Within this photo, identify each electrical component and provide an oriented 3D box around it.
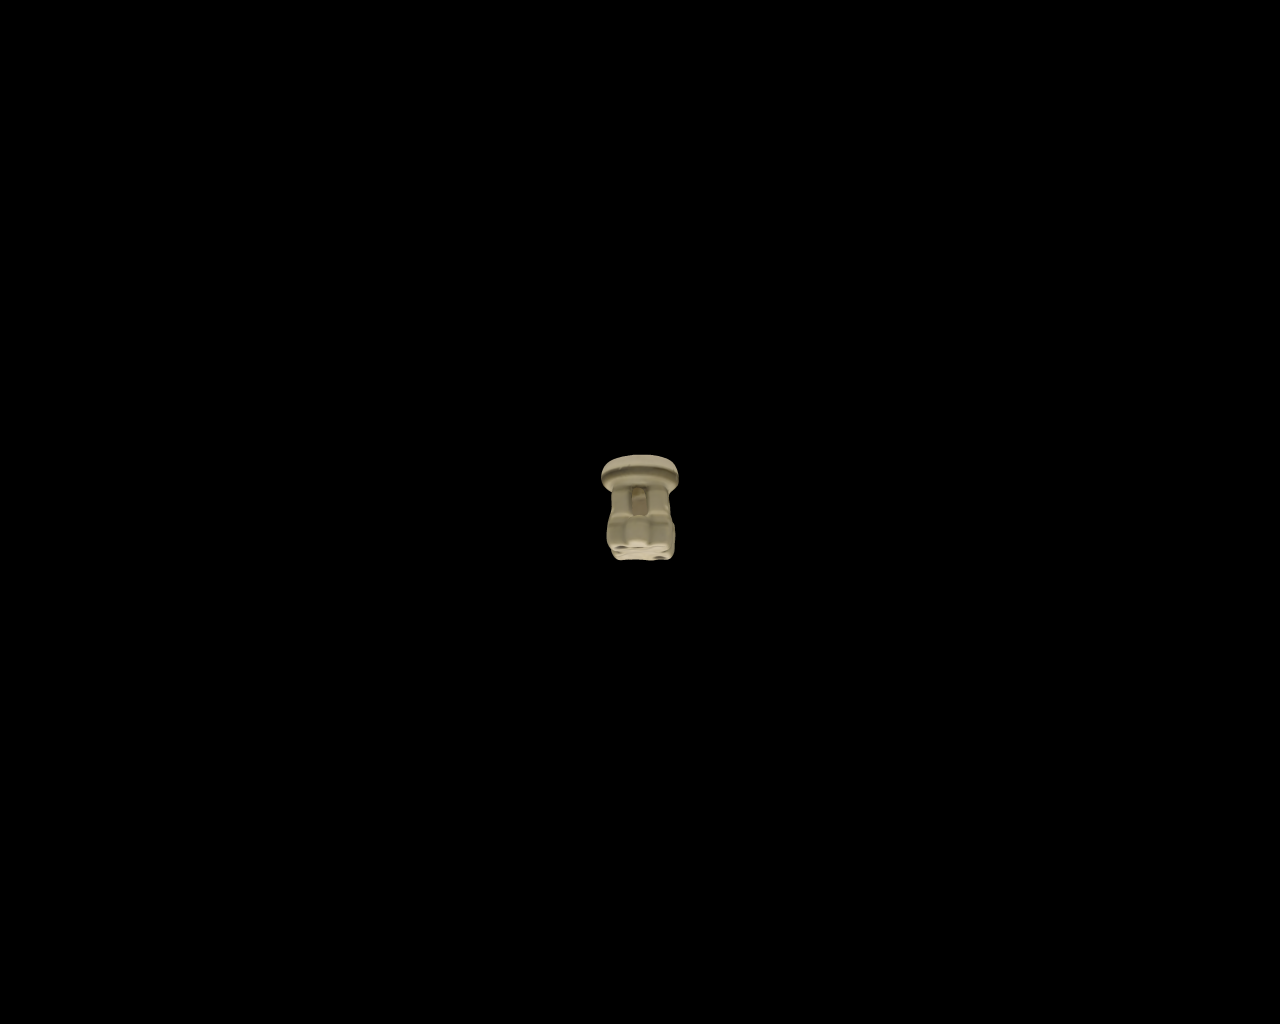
[{"bbox_3d":[0.001,-0.003,0.650,0.048,0.055,0.066,-1,-15,4],"label":"electrical component"}]
